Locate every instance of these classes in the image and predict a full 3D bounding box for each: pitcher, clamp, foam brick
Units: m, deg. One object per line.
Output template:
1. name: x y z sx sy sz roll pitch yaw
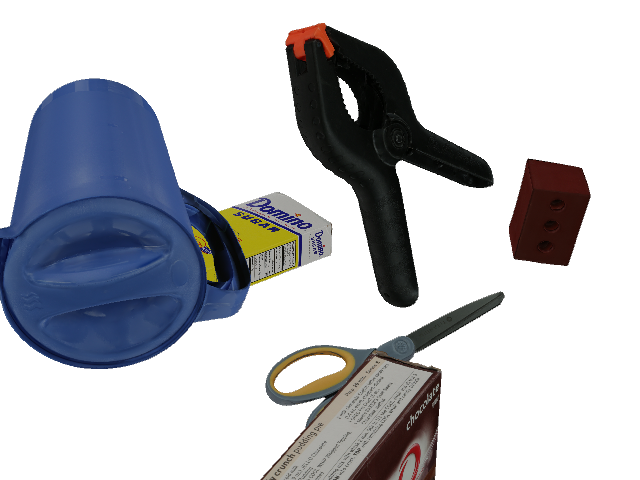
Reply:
1. pitcher: -0.152 -0.024 0.789 0.145 0.149 0.243 -27 33 3
2. clamp: 0.032 -0.046 0.624 0.039 0.120 0.171 -13 -47 46
3. foam brick: 0.205 -0.025 0.964 0.053 0.078 0.051 8 33 -1

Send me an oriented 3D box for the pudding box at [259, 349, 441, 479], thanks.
1. pudding box: 0.012 0.114 0.457 0.039 0.090 0.113 16 35 24

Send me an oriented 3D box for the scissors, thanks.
1. scissors: 0.060 0.102 0.809 0.201 0.096 0.016 -13 -30 -8

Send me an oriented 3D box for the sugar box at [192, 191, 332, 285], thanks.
1. sugar box: -0.084 0.006 1.068 0.175 0.048 0.093 -24 39 -33
